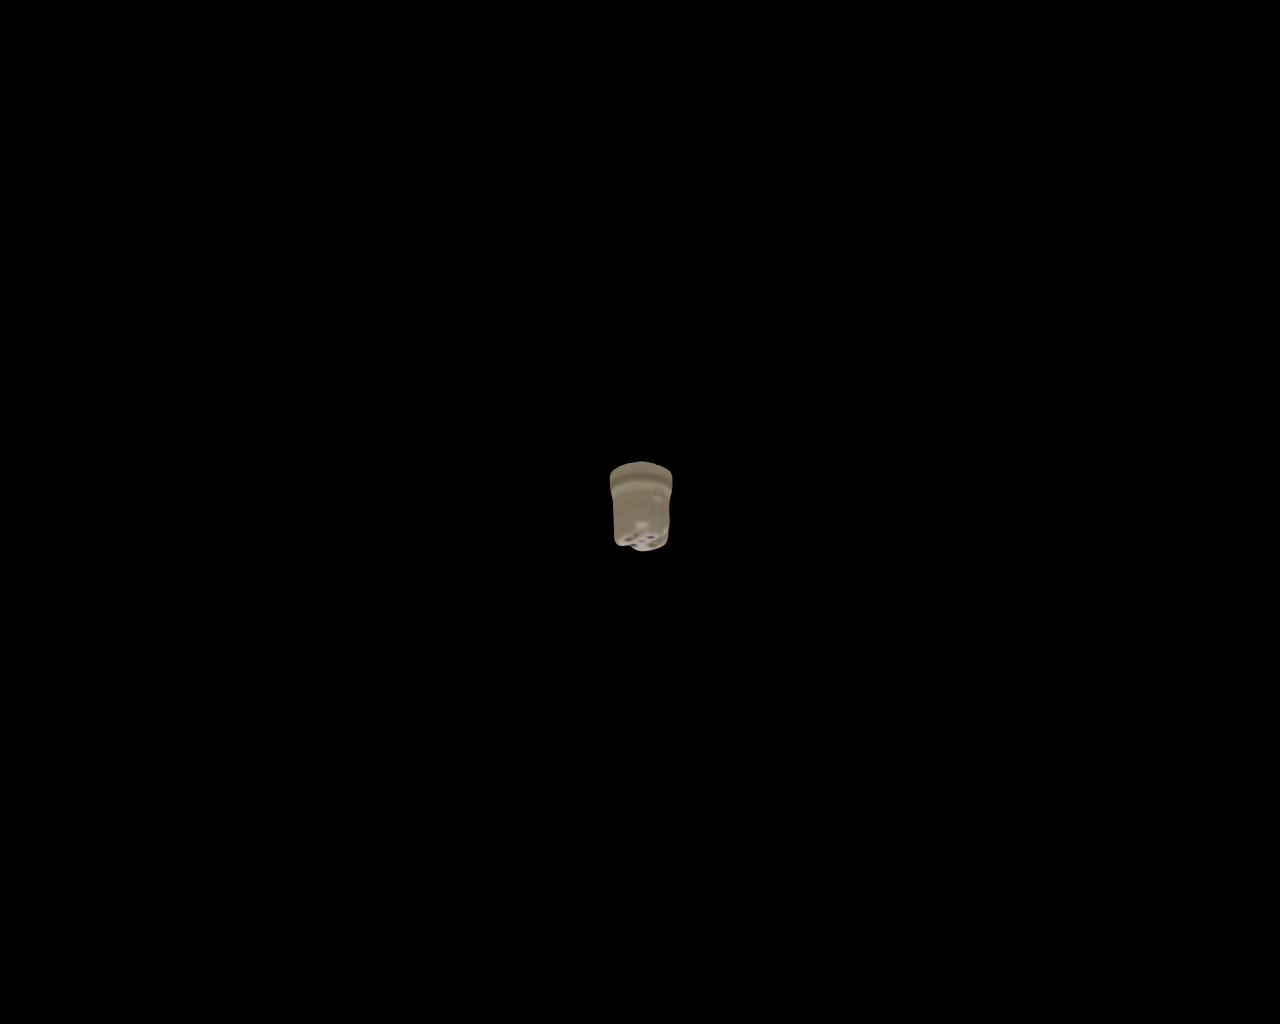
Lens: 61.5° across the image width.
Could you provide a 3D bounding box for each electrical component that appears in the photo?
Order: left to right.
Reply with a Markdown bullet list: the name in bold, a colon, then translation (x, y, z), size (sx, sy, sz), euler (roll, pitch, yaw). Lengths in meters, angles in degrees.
- **electrical component**: translation (0.001, -0.003, 0.650), size (0.040, 0.046, 0.040), euler (0, -21, 0)
